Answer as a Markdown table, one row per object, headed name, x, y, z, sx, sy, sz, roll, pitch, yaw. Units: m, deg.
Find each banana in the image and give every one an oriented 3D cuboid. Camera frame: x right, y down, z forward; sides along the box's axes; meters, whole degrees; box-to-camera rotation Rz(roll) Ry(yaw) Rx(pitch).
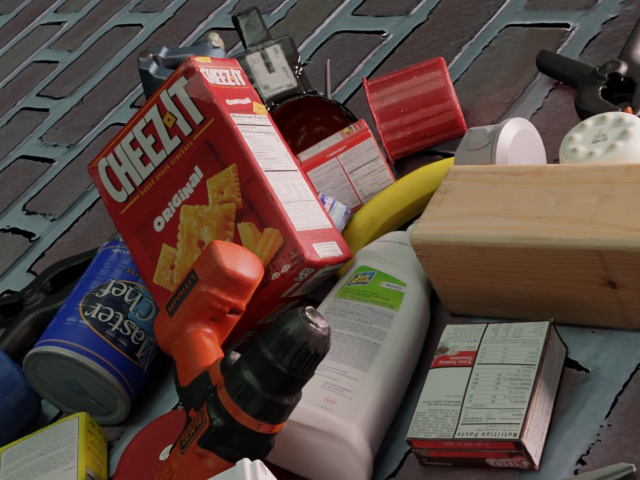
| name | x | y | z | sx | sy | sz | roll | pitch | yaw |
| --- | --- | --- | --- | --- | --- | --- | --- | --- | --- |
| banana | 0.076 | -0.023 | 0.971 | 0.197 | 0.037 | 0.070 | -41 | 54 | -13 |

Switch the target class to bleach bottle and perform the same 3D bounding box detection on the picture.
| name | x | y | z | sx | sy | sz | roll | pitch | yaw |
| --- | --- | --- | --- | --- | --- | --- | --- | --- | --- |
| bleach bottle | 0.044 | 0.074 | 0.844 | 0.103 | 0.068 | 0.250 | 14 | 47 | 25 |

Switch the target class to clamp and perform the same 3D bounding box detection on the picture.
| name | x | y | z | sx | sy | sz | roll | pitch | yaw |
| --- | --- | --- | --- | --- | --- | --- | --- | --- | --- |
| clamp | -0.307 | 0.069 | 1.138 | 0.209 | 0.036 | 0.165 | -37 | 34 | -13 |
| clamp | 0.277 | -0.152 | 0.979 | 0.120 | 0.039 | 0.171 | -30 | 38 | 12 |

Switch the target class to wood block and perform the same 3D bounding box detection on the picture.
| name | x | y | z | sx | sy | sz | roll | pitch | yaw |
| --- | --- | --- | --- | --- | --- | --- | --- | --- | --- |
| wood block | 0.185 | 0.003 | 0.803 | 0.207 | 0.090 | 0.090 | 3 | 46 | 39 |

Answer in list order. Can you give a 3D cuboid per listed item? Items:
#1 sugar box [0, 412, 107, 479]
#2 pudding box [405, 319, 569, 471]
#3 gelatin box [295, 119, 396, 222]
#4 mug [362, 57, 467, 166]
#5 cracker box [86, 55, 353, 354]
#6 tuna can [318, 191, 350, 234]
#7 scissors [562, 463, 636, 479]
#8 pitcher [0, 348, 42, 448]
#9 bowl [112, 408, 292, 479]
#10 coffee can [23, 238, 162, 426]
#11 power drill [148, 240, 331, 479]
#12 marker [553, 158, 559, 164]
| name | x | y | z | sx | sy | sz | roll | pitch | yaw |
| --- | --- | --- | --- | --- | --- | --- | --- | --- | --- |
| sugar box | -0.220 | 0.228 | 0.865 | 0.093 | 0.048 | 0.176 | -26 | 38 | 8 |
| pudding box | 0.120 | 0.110 | 0.764 | 0.090 | 0.039 | 0.113 | -5 | 44 | 32 |
| gelatin box | 0.029 | -0.057 | 1.000 | 0.073 | 0.089 | 0.030 | -28 | 32 | 2 |
| mug | 0.096 | -0.129 | 1.055 | 0.081 | 0.093 | 0.117 | -18 | -1 | 9 |
| cracker box | -0.094 | -0.025 | 0.919 | 0.164 | 0.071 | 0.214 | -40 | 71 | 30 |
| tuna can | -0.006 | 0.001 | 0.960 | 0.086 | 0.033 | 0.086 | -62 | 3 | 5 |
| scissors | 0.101 | 0.173 | 0.718 | 0.202 | 0.016 | 0.096 | -30 | 34 | 1 |
| pitcher | -0.375 | 0.198 | 0.961 | 0.149 | 0.145 | 0.242 | 24 | 57 | 37 |
| bowl | -0.105 | 0.182 | 0.827 | 0.162 | 0.055 | 0.162 | -20 | 35 | 15 |
| coffee can | -0.190 | 0.083 | 0.974 | 0.103 | 0.102 | 0.140 | -5 | 41 | 33 |
| power drill | -0.065 | 0.080 | 0.767 | 0.185 | 0.057 | 0.188 | -52 | 27 | 21 |
| marker | 0.254 | -0.070 | 0.907 | 0.121 | 0.020 | 0.020 | -10 | 39 | 27 |
